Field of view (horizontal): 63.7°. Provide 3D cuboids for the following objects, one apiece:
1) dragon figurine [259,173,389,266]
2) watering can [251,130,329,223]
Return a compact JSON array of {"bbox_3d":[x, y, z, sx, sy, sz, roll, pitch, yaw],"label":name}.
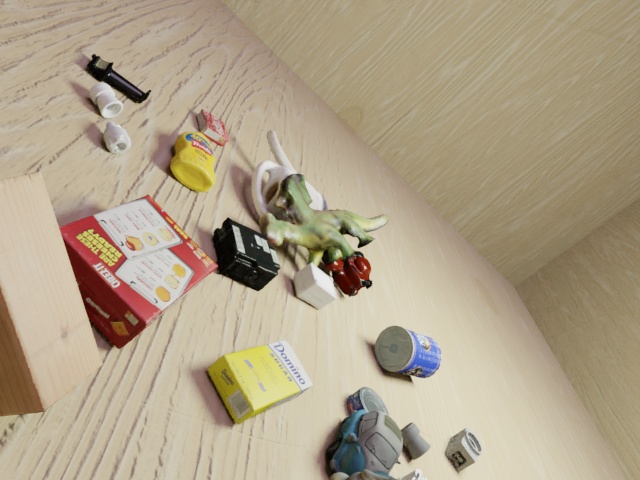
[{"bbox_3d":[0.004,-0.062,1.228,0.120,0.243,0.417,-34,1,40],"label":"dragon figurine"},{"bbox_3d":[-0.077,-0.137,1.336,0.222,0.356,0.102,35,-53,-28],"label":"watering can"}]
